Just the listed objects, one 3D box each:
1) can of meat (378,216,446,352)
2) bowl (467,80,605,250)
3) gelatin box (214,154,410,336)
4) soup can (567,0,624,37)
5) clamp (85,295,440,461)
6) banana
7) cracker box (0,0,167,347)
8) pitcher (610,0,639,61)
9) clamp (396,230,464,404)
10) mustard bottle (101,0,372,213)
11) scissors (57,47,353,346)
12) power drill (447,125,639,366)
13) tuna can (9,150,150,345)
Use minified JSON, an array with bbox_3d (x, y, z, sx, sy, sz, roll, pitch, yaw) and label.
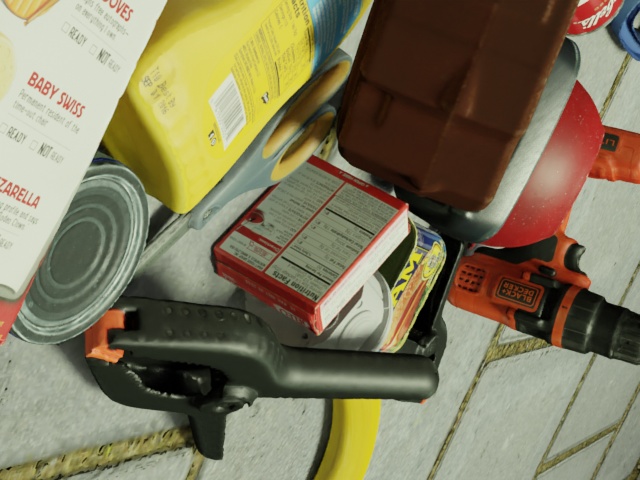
[{"bbox_3d":[0.036,0.028,0.714,0.102,0.057,0.083,-63,156,4],"label":"can of meat"},{"bbox_3d":[0.171,-0.055,0.812,0.162,0.055,0.162,-63,175,-10],"label":"bowl"},{"bbox_3d":[-0.004,0.001,0.597,0.089,0.073,0.030,-48,152,-26],"label":"gelatin box"},{"bbox_3d":[0.163,-0.185,0.716,0.068,0.069,0.102,-63,153,4],"label":"soup can"},{"bbox_3d":[-0.056,0.077,0.571,0.165,0.036,0.209,-26,148,31],"label":"clamp"},{"bbox_3d":[0.017,0.157,0.826,0.069,0.037,0.198,-23,135,-51],"label":"banana"},{"bbox_3d":[-0.124,-0.079,0.311,0.214,0.072,0.164,-65,154,4],"label":"cracker box"},{"bbox_3d":[0.326,-0.235,0.907,0.242,0.145,0.149,10,94,-58],"label":"pitcher"},{"bbox_3d":[0.079,0.069,0.850,0.120,0.039,0.171,-45,153,-18],"label":"clamp"},{"bbox_3d":[-0.022,-0.107,0.477,0.191,0.058,0.096,-49,152,-22],"label":"mustard bottle"},{"bbox_3d":[-0.052,-0.018,0.554,0.202,0.016,0.096,-48,167,-1],"label":"scissors"},{"bbox_3d":[0.215,-0.002,0.879,0.187,0.185,0.057,-65,155,-14],"label":"power drill"},{"bbox_3d":[-0.112,0.000,0.448,0.086,0.034,0.086,-43,148,-36],"label":"tuna can"}]
